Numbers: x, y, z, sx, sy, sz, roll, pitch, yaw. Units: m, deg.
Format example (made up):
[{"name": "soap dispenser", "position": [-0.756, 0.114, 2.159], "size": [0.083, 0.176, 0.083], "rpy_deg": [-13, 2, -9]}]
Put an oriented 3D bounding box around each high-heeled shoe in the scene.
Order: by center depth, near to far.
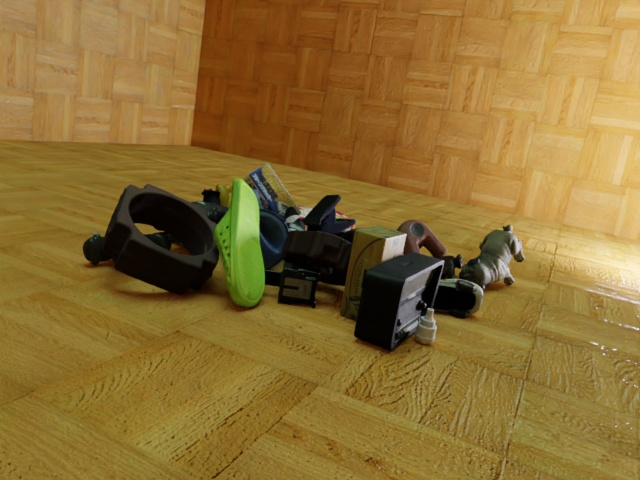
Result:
[{"name": "high-heeled shoe", "position": [-0.003, -0.004, 1.271], "size": [0.145, 0.086, 0.249], "rpy_deg": [-12, 51, -1]}]

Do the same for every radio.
[{"name": "radio", "position": [0.146, 0.103, 0.964], "size": [0.073, 0.131, 0.229], "rpy_deg": [17, 15, 28]}]

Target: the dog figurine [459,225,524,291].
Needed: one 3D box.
[{"name": "dog figurine", "position": [0.433, 0.041, 1.365], "size": [0.121, 0.172, 0.190], "rpy_deg": [5, 1, 36]}]

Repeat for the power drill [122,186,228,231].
[{"name": "power drill", "position": [-0.343, -0.068, 1.256], "size": [0.207, 0.086, 0.232], "rpy_deg": [20, 15, 19]}]

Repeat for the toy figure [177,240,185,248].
[{"name": "toy figure", "position": [-0.330, -0.014, 1.304], "size": [0.064, 0.057, 0.155], "rpy_deg": [-9, 27, -40]}]

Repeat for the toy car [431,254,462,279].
[{"name": "toy car", "position": [0.310, 0.075, 1.372], "size": [0.089, 0.053, 0.202], "rpy_deg": [-2, 9, 21]}]

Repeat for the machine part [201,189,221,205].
[{"name": "machine part", "position": [-0.270, -0.060, 1.349], "size": [0.084, 0.139, 0.039], "rpy_deg": [-7, -9, 0]}]

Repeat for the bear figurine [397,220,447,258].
[{"name": "bear figurine", "position": [0.208, 0.033, 1.369], "size": [0.120, 0.132, 0.195], "rpy_deg": [-22, -16, -32]}]

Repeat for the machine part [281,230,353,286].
[{"name": "machine part", "position": [0.008, 0.040, 1.093], "size": [0.179, 0.056, 0.179], "rpy_deg": [18, -19, 6]}]

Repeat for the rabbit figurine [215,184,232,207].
[{"name": "rabbit figurine", "position": [-0.249, -0.067, 1.440], "size": [0.122, 0.162, 0.173], "rpy_deg": [19, 28, -14]}]

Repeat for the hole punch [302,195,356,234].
[{"name": "hole punch", "position": [0.021, -0.051, 1.427], "size": [0.092, 0.116, 0.142], "rpy_deg": [51, -13, -20]}]

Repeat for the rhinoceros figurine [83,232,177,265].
[{"name": "rhinoceros figurine", "position": [-0.386, 0.013, 1.106], "size": [0.112, 0.073, 0.190], "rpy_deg": [21, 17, 37]}]

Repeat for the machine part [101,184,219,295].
[{"name": "machine part", "position": [-0.296, -0.002, 1.018], "size": [0.201, 0.087, 0.201], "rpy_deg": [25, 28, -24]}]

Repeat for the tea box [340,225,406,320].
[{"name": "tea box", "position": [0.101, 0.064, 1.017], "size": [0.068, 0.169, 0.098], "rpy_deg": [19, 14, 30]}]

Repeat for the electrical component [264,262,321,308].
[{"name": "electrical component", "position": [-0.060, 0.082, 1.037], "size": [0.119, 0.074, 0.048], "rpy_deg": [13, 12, -4]}]

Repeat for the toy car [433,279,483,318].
[{"name": "toy car", "position": [0.238, 0.113, 1.115], "size": [0.202, 0.073, 0.056], "rpy_deg": [8, 16, -6]}]

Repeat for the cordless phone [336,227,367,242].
[{"name": "cordless phone", "position": [0.086, -0.007, 1.513], "size": [0.146, 0.088, 0.184], "rpy_deg": [-2, 13, -39]}]
